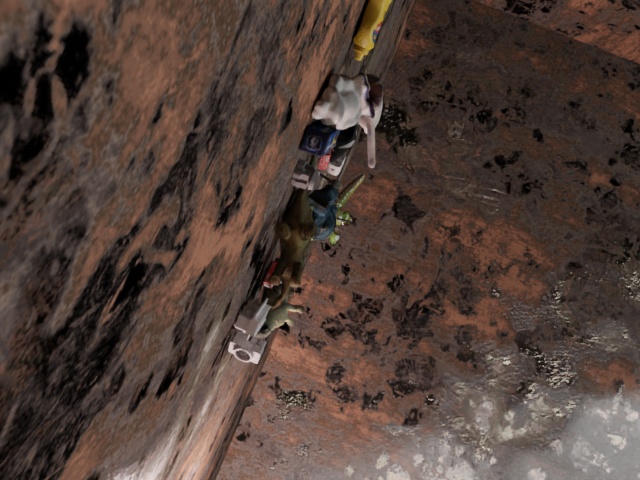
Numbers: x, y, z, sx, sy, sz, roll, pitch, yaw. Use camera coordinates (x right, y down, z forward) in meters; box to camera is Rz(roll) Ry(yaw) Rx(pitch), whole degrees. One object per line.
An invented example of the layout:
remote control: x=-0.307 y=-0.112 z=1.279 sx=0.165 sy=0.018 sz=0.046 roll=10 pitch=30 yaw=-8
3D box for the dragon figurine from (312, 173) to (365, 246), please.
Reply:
dragon figurine: x=0.005 y=-0.089 z=1.774 sx=0.123 sy=0.410 sz=0.241 roll=31 pitch=1 yaw=25

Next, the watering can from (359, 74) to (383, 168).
watering can: x=0.184 y=-0.463 z=1.914 sx=0.104 sy=0.353 sz=0.221 roll=-6 pitch=-19 yaw=0

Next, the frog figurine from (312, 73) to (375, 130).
frog figurine: x=0.038 y=-0.320 z=1.219 sx=0.161 sy=0.134 sz=0.124 roll=-29 pitch=53 yaw=-22
